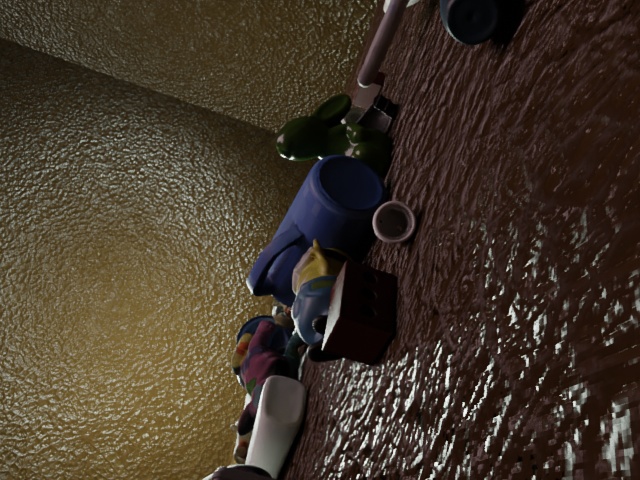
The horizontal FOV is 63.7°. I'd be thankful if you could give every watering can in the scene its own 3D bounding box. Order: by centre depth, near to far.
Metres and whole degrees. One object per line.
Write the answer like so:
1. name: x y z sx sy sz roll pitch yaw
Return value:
1. watering can: 0.144 -0.430 0.825 0.222 0.104 0.351 132 157 -77

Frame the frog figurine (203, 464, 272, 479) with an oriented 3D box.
1. frog figurine: -0.109 0.373 0.648 0.139 0.124 0.156 -23 -49 -50
